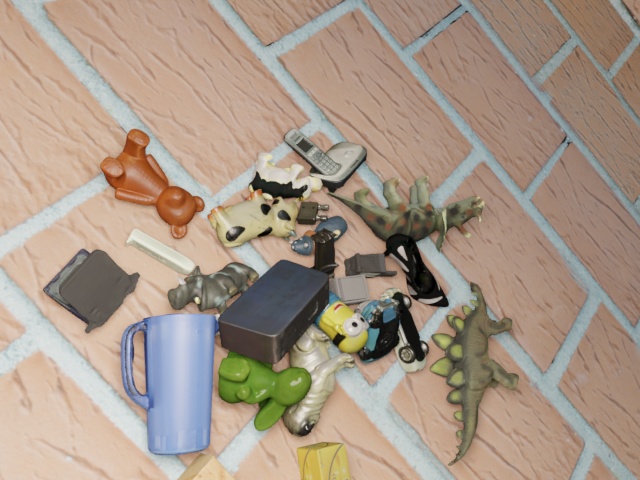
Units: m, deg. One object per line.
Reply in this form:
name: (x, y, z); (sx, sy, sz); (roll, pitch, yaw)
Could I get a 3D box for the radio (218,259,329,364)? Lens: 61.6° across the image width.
radio: (-0.081, 0.133, 1.050); (0.131, 0.073, 0.229); (15, 36, 24)

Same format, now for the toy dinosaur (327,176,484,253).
toy dinosaur: (0.209, -0.052, 1.336); (0.405, 0.131, 0.192); (-10, 78, -24)

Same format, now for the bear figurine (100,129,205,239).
bear figurine: (-0.323, -0.102, 1.064); (0.196, 0.132, 0.120); (37, 62, -6)

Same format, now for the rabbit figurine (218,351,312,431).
rabbit figurine: (-0.104, 0.282, 1.025); (0.170, 0.121, 0.159); (10, 107, 4)

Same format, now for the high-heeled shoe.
high-heeled shoe: (0.251, 0.073, 1.291); (0.248, 0.145, 0.086); (35, 62, -11)

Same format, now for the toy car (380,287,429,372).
toy car: (0.197, 0.209, 1.266); (0.073, 0.056, 0.201); (-10, 77, -47)

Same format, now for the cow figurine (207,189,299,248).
cow figurine: (-0.131, -0.039, 1.164); (0.195, 0.085, 0.127); (-24, 91, -27)

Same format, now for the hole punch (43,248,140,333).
hole punch: (-0.421, 0.085, 0.982); (0.142, 0.092, 0.115); (-58, 132, -32)

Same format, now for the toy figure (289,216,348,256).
toy figure: (-0.002, -0.005, 1.233); (0.154, 0.064, 0.057); (-33, 93, -32)

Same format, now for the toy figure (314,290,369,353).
toy figure: (0.028, 0.166, 1.155); (0.180, 0.089, 0.082); (34, 58, 27)

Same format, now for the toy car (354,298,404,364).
toy car: (0.116, 0.190, 1.201); (0.109, 0.161, 0.103); (-18, 38, -33)

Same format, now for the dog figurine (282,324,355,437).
dog figurine: (-0.040, 0.282, 1.107); (0.172, 0.121, 0.190); (36, 74, 25)

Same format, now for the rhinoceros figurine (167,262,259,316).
rhinoceros figurine: (-0.209, 0.090, 1.059); (0.112, 0.073, 0.190); (38, 35, 23)

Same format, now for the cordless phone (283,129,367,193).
cordless phone: (0.009, -0.216, 1.302); (0.184, 0.089, 0.146); (42, 60, -4)

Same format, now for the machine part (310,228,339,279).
machine part: (0.005, 0.041, 1.195); (0.084, 0.138, 0.039); (-15, 38, -26)

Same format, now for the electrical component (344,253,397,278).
electrical component: (0.125, 0.062, 1.270); (0.119, 0.075, 0.047); (0, 75, -22)

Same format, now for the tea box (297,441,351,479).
tea box: (0.014, 0.490, 1.056); (0.068, 0.098, 0.169); (-1, 72, -29)

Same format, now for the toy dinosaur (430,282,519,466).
toy dinosaur: (0.368, 0.306, 1.304); (0.198, 0.105, 0.471); (16, 57, -14)

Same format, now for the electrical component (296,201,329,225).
electrical component: (-0.027, -0.064, 1.247); (0.094, 0.021, 0.063); (2, 47, 7)

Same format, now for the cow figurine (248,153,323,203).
cow figurine: (-0.077, -0.126, 1.232); (0.167, 0.068, 0.098); (19, 71, -17)
